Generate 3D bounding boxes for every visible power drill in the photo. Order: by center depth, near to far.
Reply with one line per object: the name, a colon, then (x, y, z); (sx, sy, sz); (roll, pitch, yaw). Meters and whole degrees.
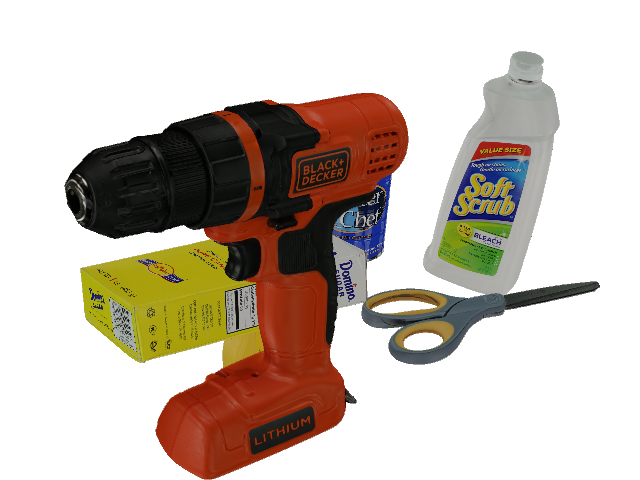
power drill: (-0.040, 0.024, 0.529); (0.184, 0.188, 0.057); (-15, 35, -36)

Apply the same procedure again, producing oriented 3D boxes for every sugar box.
sugar box: (-0.065, 0.030, 0.735); (0.175, 0.048, 0.093); (-16, 24, -30)

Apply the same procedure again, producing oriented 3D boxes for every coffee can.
coffee can: (0.036, -0.056, 1.336); (0.103, 0.140, 0.103); (4, 28, -2)

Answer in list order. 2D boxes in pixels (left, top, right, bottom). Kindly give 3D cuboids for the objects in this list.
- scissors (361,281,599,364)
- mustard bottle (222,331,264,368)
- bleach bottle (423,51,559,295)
scissors: (0.134, 0.064, 0.861); (0.201, 0.016, 0.096); (-1, 34, 1)
mustard bottle: (-0.061, 0.058, 1.156); (0.096, 0.192, 0.058); (-16, 31, -30)
bleach bottle: (0.170, -0.068, 1.046); (0.103, 0.251, 0.068); (21, 38, 20)
